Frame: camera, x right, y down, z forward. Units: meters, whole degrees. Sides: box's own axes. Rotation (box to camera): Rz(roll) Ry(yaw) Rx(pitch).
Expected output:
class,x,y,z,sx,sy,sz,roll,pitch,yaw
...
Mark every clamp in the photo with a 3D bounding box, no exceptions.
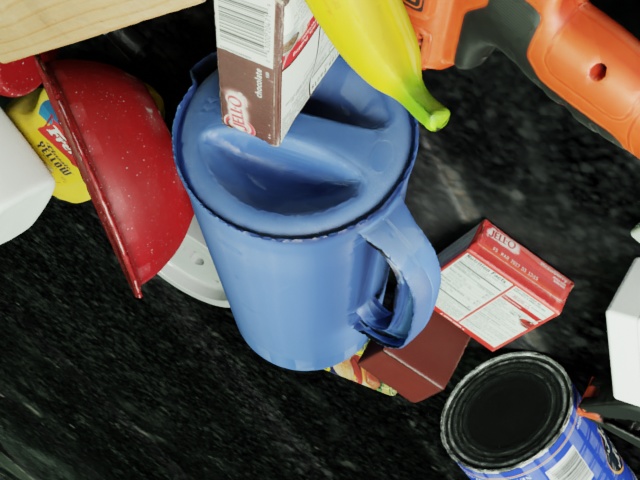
class,x,y,z,sx,sy,sz,roll,pitch,yaw
clamp,0.240,0.118,0.664,0.172,0.039,0.120,17,149,31

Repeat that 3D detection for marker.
class,x,y,z,sx,sy,sz,roll,pitch,yaw
marker,-0.158,-0.159,0.684,0.121,0.020,0.020,42,152,-19

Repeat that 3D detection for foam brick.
class,x,y,z,sx,sy,sz,roll,pitch,yaw
foam brick,0.072,0.067,0.756,0.053,0.078,0.051,35,152,-6

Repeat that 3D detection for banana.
class,x,y,z,sx,sy,sz,roll,pitch,yaw
banana,0.003,-0.137,0.426,0.070,0.037,0.197,18,141,55

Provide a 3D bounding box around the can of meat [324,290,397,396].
class,x,y,z,sx,sy,sz,roll,pitch,yaw
can of meat,0.027,0.072,0.839,0.084,0.057,0.102,19,151,21

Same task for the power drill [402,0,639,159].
class,x,y,z,sx,sy,sz,roll,pitch,yaw
power drill,0.106,-0.102,0.421,0.188,0.057,0.184,40,157,18

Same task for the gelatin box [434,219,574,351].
class,x,y,z,sx,sy,sz,roll,pitch,yaw
gelatin box,0.112,0.031,0.702,0.073,0.030,0.089,35,150,-5

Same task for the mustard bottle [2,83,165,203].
class,x,y,z,sx,sy,sz,roll,pitch,yaw
mustard bottle,-0.166,-0.081,0.784,0.096,0.058,0.192,50,149,-20

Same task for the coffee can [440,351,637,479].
class,x,y,z,sx,sy,sz,roll,pitch,yaw
coffee can,0.166,0.165,0.793,0.103,0.102,0.140,3,142,45

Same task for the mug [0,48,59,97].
class,x,y,z,sx,sy,sz,roll,pitch,yaw
mug,-0.226,-0.153,0.703,0.082,0.093,0.117,18,131,17

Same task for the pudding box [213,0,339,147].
class,x,y,z,sx,sy,sz,roll,pitch,yaw
pudding box,-0.014,-0.114,0.526,0.039,0.090,0.113,25,152,9

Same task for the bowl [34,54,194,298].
class,x,y,z,sx,sy,sz,roll,pitch,yaw
bowl,-0.120,-0.048,0.657,0.162,0.055,0.162,61,168,23

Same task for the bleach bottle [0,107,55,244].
class,x,y,z,sx,sy,sz,roll,pitch,yaw
bleach bottle,-0.301,-0.115,0.805,0.251,0.068,0.103,54,143,3

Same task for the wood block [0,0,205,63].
class,x,y,z,sx,sy,sz,roll,pitch,yaw
wood block,-0.125,-0.166,0.557,0.207,0.090,0.090,-2,138,48

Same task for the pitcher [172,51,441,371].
class,x,y,z,sx,sy,sz,roll,pitch,yaw
pitcher,-0.004,0.001,0.668,0.145,0.149,0.243,0,153,2
